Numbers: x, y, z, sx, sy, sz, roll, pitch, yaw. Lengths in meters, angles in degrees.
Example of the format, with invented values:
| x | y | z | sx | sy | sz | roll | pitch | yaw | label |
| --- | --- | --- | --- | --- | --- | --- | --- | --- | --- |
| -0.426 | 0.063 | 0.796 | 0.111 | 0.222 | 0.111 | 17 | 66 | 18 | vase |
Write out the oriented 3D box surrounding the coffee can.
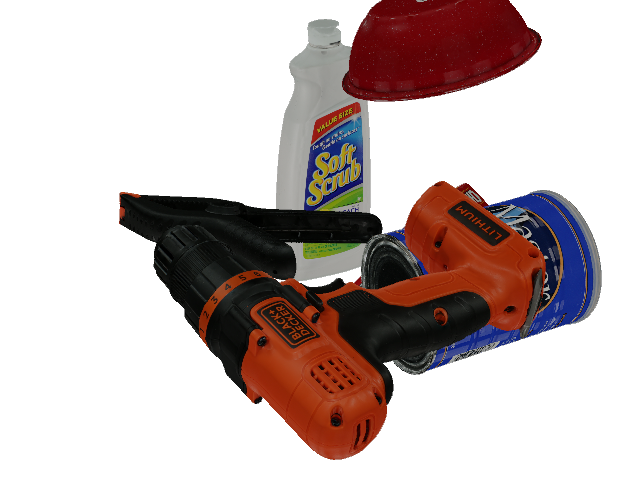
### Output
| x | y | z | sx | sy | sz | roll | pitch | yaw | label |
| --- | --- | --- | --- | --- | --- | --- | --- | --- | --- |
| 0.114 | 0.028 | 0.771 | 0.140 | 0.103 | 0.103 | -15 | 6 | -22 | coffee can |

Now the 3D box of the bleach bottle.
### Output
| x | y | z | sx | sy | sz | roll | pitch | yaw | label |
| --- | --- | --- | --- | --- | --- | --- | --- | --- | --- |
| -0.001 | -0.089 | 1.044 | 0.102 | 0.251 | 0.068 | -12 | 29 | -19 | bleach bottle |

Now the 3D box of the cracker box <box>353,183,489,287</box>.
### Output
| x | y | z | sx | sy | sz | roll | pitch | yaw | label |
| --- | --- | --- | --- | --- | --- | --- | --- | --- | --- |
| 0.099 | 0.040 | 1.270 | 0.214 | 0.072 | 0.163 | -49 | -9 | 33 | cracker box |

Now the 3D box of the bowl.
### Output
| x | y | z | sx | sy | sz | roll | pitch | yaw | label |
| --- | --- | --- | --- | --- | --- | --- | --- | --- | --- |
| 0.089 | -0.165 | 0.842 | 0.162 | 0.055 | 0.162 | -14 | 24 | 6 | bowl |

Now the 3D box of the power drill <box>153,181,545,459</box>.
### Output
| x | y | z | sx | sy | sz | roll | pitch | yaw | label |
| --- | --- | --- | --- | --- | --- | --- | --- | --- | --- |
| 0.019 | 0.027 | 0.611 | 0.187 | 0.057 | 0.185 | -23 | 47 | -30 | power drill |

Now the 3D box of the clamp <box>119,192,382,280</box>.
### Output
| x | y | z | sx | sy | sz | roll | pitch | yaw | label |
| --- | --- | --- | --- | --- | --- | --- | --- | --- | --- |
| -0.073 | -0.009 | 0.828 | 0.210 | 0.036 | 0.164 | 8 | 13 | 18 | clamp |
